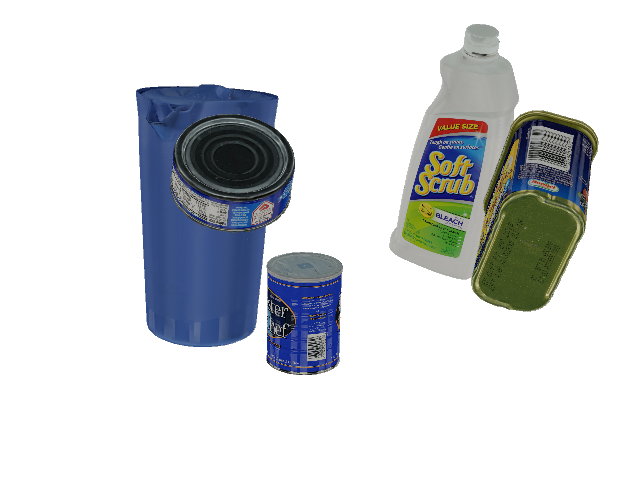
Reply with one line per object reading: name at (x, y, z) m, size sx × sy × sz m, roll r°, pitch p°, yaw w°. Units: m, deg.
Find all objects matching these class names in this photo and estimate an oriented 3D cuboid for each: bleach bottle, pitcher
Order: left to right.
pitcher at (-0.106, -0.029, 1.034) m, size 0.149 × 0.243 × 0.145 m, roll -2°, pitch 15°, yaw -18°
bleach bottle at (0.129, -0.086, 1.014) m, size 0.103 × 0.251 × 0.068 m, roll 23°, pitch 40°, yaw 24°

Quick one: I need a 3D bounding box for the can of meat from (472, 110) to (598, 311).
can of meat at (0.135, -0.016, 0.679) m, size 0.057 × 0.102 × 0.084 m, roll 17°, pitch 44°, yaw 4°

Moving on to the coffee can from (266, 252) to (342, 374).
coffee can at (-0.023, 0.098, 1.455) m, size 0.103 × 0.140 × 0.103 m, roll 1°, pitch 19°, yaw -1°

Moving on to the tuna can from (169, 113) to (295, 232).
tuna can at (-0.061, -0.048, 0.740) m, size 0.086 × 0.086 × 0.034 m, roll 0°, pitch -41°, yaw -11°
